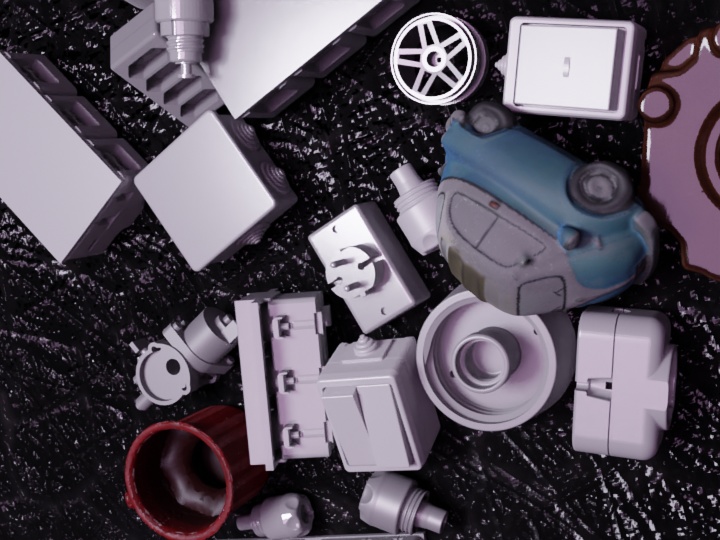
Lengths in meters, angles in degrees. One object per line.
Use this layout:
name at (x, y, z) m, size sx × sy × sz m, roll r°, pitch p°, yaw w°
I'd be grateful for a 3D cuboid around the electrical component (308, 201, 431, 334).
electrical component at (0.000, 0.000, 0.765) m, size 0.047 × 0.076 × 0.083 m, roll -33°, pitch 85°, yaw 23°

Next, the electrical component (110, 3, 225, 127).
electrical component at (-0.141, -0.164, 0.807) m, size 0.047 × 0.083 × 0.075 m, roll -31°, pitch 47°, yaw 23°

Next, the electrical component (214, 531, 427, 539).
electrical component at (-0.038, 0.265, 0.826) m, size 0.186 × 0.060 × 0.105 m, roll -8°, pitch 94°, yaw 23°

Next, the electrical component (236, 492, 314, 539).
electrical component at (-0.069, 0.195, 0.843) m, size 0.061 × 0.035 × 0.035 m, roll -14°, pitch 92°, yaw 26°

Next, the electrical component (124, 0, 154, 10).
electrical component at (-0.179, -0.222, 0.813) m, size 0.044 × 0.065 × 0.044 m, roll 3°, pitch 99°, yaw 22°

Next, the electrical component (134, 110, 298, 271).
electrical component at (-0.107, -0.061, 0.815) m, size 0.100 × 0.048 × 0.099 m, roll -38°, pitch 83°, yaw 22°

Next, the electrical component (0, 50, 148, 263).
electrical component at (-0.245, -0.092, 0.860) m, size 0.150 × 0.062 × 0.089 m, roll 46°, pitch 111°, yaw 11°

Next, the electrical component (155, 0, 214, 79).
electrical component at (-0.121, -0.172, 0.741) m, size 0.040 × 0.040 × 0.078 m, roll 2°, pitch 98°, yaw 22°

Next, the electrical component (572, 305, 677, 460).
electrical component at (0.177, 0.074, 0.715) m, size 0.059 × 0.054 × 0.095 m, roll 5°, pitch 99°, yaw 22°

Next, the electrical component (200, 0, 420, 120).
electrical component at (-0.044, -0.186, 0.765) m, size 0.150 × 0.062 × 0.089 m, roll -35°, pitch 84°, yaw 23°

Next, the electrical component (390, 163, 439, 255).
electrical component at (0.044, -0.045, 0.759) m, size 0.043 × 0.043 × 0.062 m, roll -34°, pitch 83°, yaw 23°

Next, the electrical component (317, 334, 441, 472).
electrical component at (0.011, 0.093, 0.766) m, size 0.062 × 0.061 × 0.096 m, roll -6°, pitch 115°, yaw 24°

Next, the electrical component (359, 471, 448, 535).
electrical component at (0.034, 0.175, 0.794) m, size 0.062 × 0.043 × 0.043 m, roll 18°, pitch 104°, yaw 18°

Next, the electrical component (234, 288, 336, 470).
electrical component at (-0.052, 0.078, 0.800) m, size 0.063 × 0.079 × 0.121 m, roll -4°, pitch 96°, yaw 7°

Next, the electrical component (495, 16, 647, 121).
electrical component at (0.133, -0.131, 0.701) m, size 0.096 × 0.061 × 0.061 m, roll 8°, pitch 100°, yaw 21°

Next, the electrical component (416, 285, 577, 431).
electrical component at (0.091, 0.059, 0.745) m, size 0.108 × 0.060 × 0.108 m, roll 3°, pitch 98°, yaw 22°
